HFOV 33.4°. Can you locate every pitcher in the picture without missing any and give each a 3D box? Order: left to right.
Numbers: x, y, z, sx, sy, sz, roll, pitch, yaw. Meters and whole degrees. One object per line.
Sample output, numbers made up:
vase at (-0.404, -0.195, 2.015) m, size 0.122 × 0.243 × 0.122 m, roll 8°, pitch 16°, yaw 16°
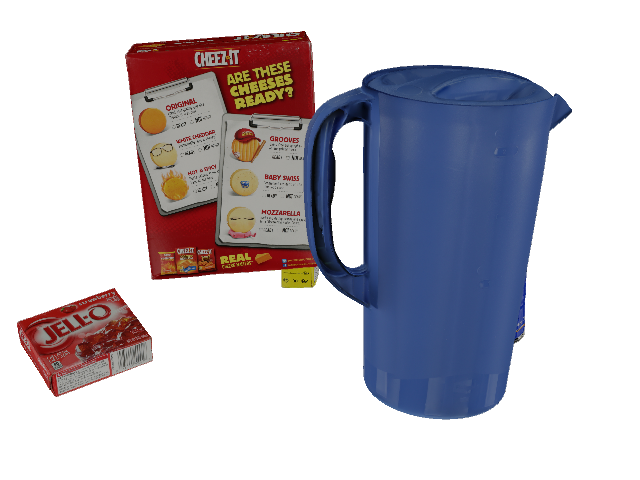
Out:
pitcher at (0.079, 0.000, 0.764) m, size 0.149 × 0.243 × 0.144 m, roll 13°, pitch 22°, yaw 28°

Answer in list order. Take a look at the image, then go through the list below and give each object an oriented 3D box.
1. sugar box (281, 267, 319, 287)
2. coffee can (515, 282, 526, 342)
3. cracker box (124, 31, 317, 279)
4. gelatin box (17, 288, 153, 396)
sugar box at (-0.024, -0.041, 1.271) m, size 0.048 × 0.176 × 0.093 m, roll 0°, pitch 23°, yaw 5°
coffee can at (0.137, 0.016, 0.970) m, size 0.103 × 0.140 × 0.103 m, roll 0°, pitch 15°, yaw 0°
cracker box at (-0.084, -0.078, 0.986) m, size 0.164 × 0.214 × 0.072 m, roll -5°, pitch 20°, yaw -3°
gelatin box at (-0.193, 0.082, 0.874) m, size 0.089 × 0.030 × 0.073 m, roll -19°, pitch 42°, yaw -28°
